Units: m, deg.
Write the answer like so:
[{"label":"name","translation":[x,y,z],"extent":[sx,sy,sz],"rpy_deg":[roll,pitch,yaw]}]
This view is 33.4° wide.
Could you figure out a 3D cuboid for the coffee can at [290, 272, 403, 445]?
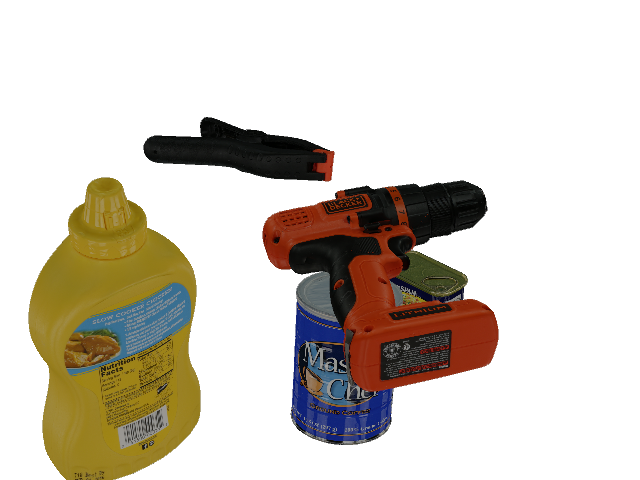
[{"label":"coffee can","translation":[0.024,0.113,1.046],"extent":[0.103,0.140,0.103],"rpy_deg":[3,24,-1]}]

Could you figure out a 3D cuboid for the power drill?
[{"label":"power drill","translation":[0.063,0.023,0.796],"extent":[0.184,0.057,0.188],"rpy_deg":[-13,35,-10]}]

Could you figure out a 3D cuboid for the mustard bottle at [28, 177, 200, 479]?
[{"label":"mustard bottle","translation":[-0.116,0.048,0.605],"extent":[0.096,0.192,0.058],"rpy_deg":[-22,44,-30]}]

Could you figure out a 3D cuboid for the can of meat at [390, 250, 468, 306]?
[{"label":"can of meat","translation":[0.121,0.071,1.259],"extent":[0.057,0.084,0.102],"rpy_deg":[-26,38,-38]}]

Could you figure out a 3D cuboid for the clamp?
[{"label":"clamp","translation":[-0.074,-0.081,0.986],"extent":[0.172,0.039,0.120],"rpy_deg":[13,27,29]}]
